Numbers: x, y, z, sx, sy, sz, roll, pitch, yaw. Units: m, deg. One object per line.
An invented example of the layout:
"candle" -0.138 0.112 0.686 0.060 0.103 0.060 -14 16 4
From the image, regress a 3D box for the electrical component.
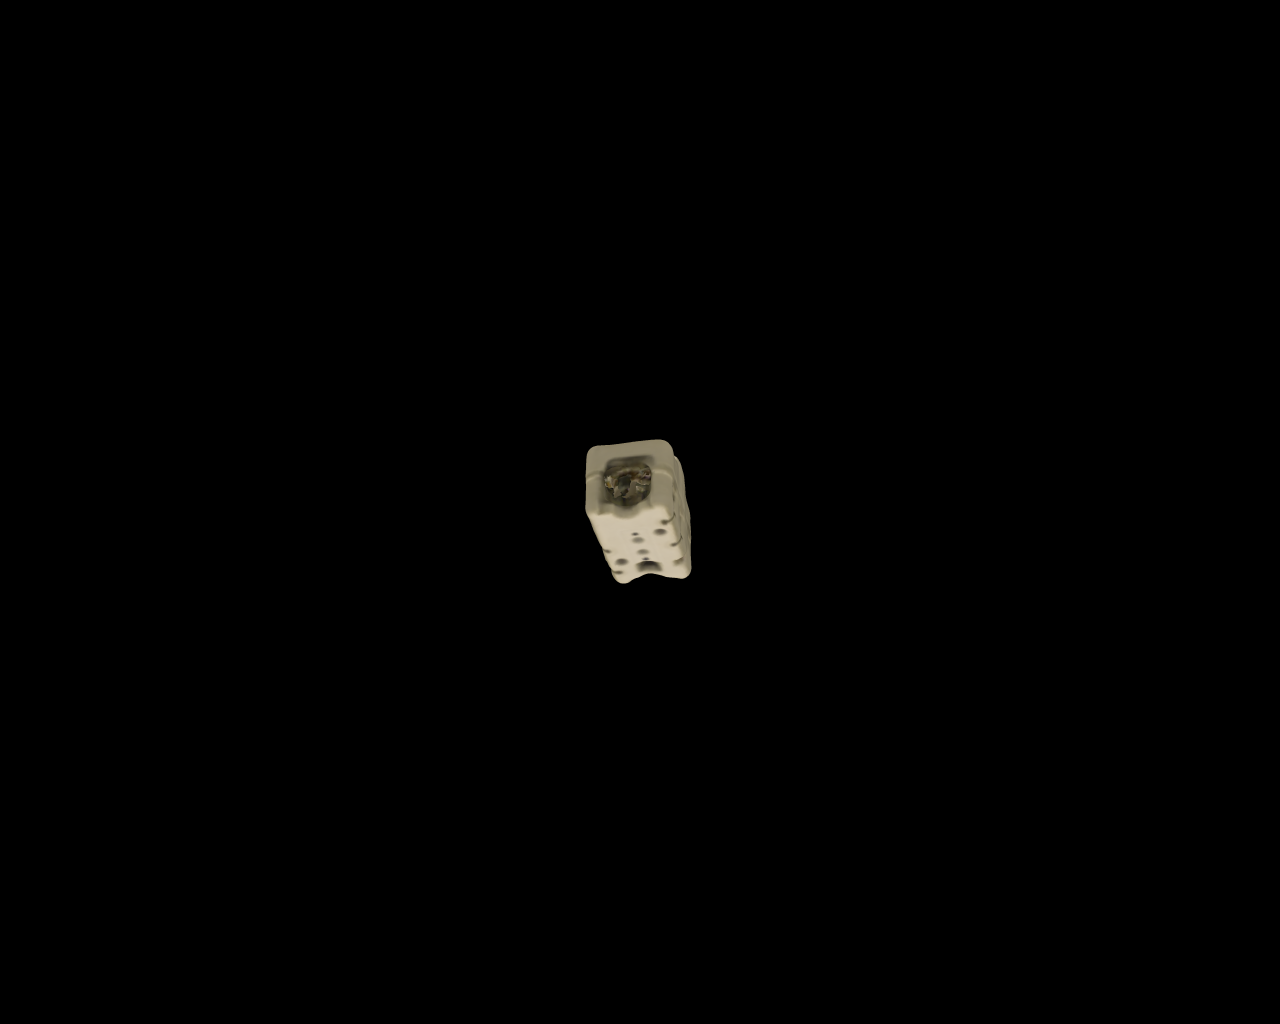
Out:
"electrical component" 0.001 -0.003 0.650 0.050 0.056 0.089 -6 -32 9
